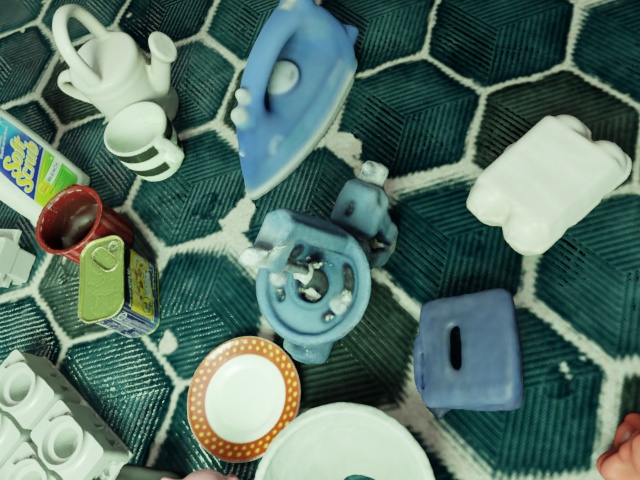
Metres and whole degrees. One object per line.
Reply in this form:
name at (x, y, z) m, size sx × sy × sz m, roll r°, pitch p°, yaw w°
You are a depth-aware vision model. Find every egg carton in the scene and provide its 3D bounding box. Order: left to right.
egg carton at (0.232, -0.058, 0.589) m, size 0.150 × 0.069 × 0.107 m, roll -42°, pitch 61°, yaw -4°

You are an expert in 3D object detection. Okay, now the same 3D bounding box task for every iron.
iron at (-0.051, -0.190, 0.697) m, size 0.118 × 0.142 × 0.258 m, roll 17°, pitch 73°, yaw 24°

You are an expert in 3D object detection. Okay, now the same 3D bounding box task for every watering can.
watering can at (-0.270, -0.229, 0.754) m, size 0.173 × 0.194 × 0.100 m, roll -28°, pitch 61°, yaw 4°

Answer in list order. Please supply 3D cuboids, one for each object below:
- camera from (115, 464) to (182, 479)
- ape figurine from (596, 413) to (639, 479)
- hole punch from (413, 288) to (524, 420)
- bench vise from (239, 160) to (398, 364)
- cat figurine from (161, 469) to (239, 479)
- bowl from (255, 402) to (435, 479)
camera at (-0.166, 0.289, 0.541) m, size 0.143 × 0.101 × 0.137 m, roll 1°, pitch 67°, yaw 18°
ape figurine at (0.265, 0.175, 0.461) m, size 0.077 × 0.092 × 0.076 m, roll -22°, pitch 62°, yaw 8°
hole punch at (0.136, 0.107, 0.533) m, size 0.101 × 0.091 × 0.108 m, roll -5°, pitch 65°, yaw 16°
bench vise at (-0.006, 0.001, 0.552) m, size 0.121 × 0.220 × 0.207 m, roll 4°, pitch 68°, yaw 19°
cat figurine at (-0.088, 0.261, 0.519) m, size 0.067 × 0.118 × 0.127 m, roll -38°, pitch 61°, yaw -1°
bowl at (0.028, 0.237, 0.518) m, size 0.167 × 0.075 × 0.167 m, roll -7°, pitch 65°, yaw 15°
